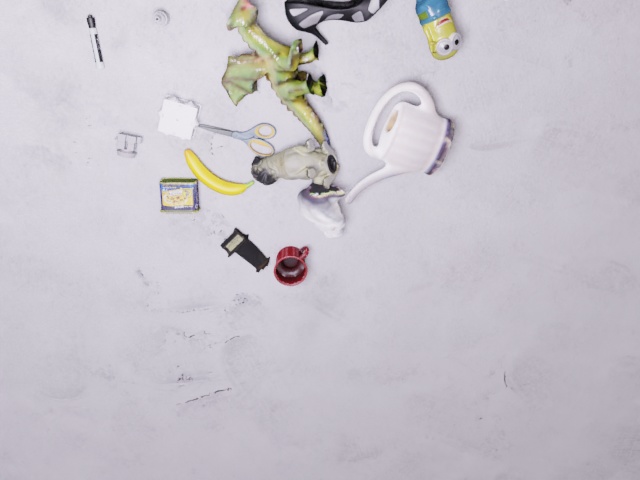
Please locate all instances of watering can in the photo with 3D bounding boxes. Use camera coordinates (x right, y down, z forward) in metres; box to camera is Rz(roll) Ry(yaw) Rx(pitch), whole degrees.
[{"bbox_3d":[0.209,-0.226,1.326,0.224,0.106,0.342,17,110,-12],"label":"watering can"}]

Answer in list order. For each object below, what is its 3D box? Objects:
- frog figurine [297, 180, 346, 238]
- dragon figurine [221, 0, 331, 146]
[{"bbox_3d":[0.004,-0.069,1.374,0.138,0.125,0.156,16,125,25],"label":"frog figurine"},{"bbox_3d":[-0.118,-0.383,1.258,0.242,0.125,0.401,0,129,16],"label":"dragon figurine"}]
